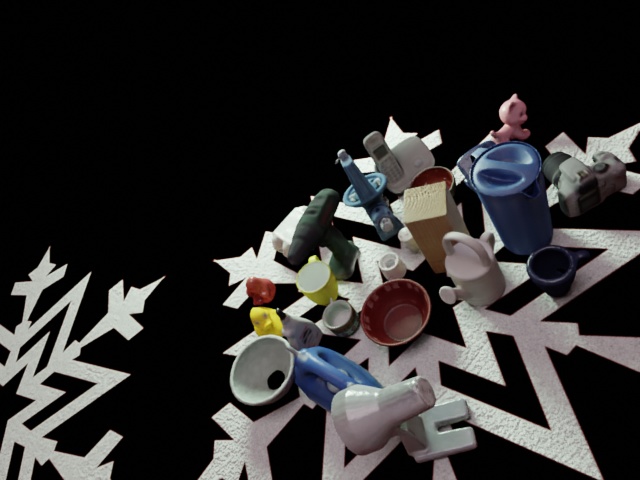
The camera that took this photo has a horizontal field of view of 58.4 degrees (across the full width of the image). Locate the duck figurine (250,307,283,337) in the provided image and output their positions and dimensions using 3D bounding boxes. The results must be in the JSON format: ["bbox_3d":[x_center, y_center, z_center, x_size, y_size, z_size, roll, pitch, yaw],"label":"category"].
[{"bbox_3d":[-0.139,0.193,1.393,0.077,0.086,0.104,-42,46,-3],"label":"duck figurine"}]

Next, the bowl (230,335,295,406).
[{"bbox_3d":[-0.116,0.305,1.302,0.167,0.075,0.167,-16,50,21],"label":"bowl"}]

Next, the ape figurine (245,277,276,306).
[{"bbox_3d":[-0.157,0.123,1.452,0.076,0.092,0.077,-47,46,-8],"label":"ape figurine"}]

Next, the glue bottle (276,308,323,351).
[{"bbox_3d":[-0.054,0.198,1.276,0.037,0.174,0.078,7,61,35],"label":"glue bottle"}]

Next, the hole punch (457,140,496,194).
[{"bbox_3d":[0.390,-0.164,1.337,0.108,0.091,0.101,-34,46,4],"label":"hole punch"}]

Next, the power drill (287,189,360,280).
[{"bbox_3d":[0.012,0.005,1.357,0.075,0.209,0.230,-1,57,31],"label":"power drill"}]

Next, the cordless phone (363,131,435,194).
[{"bbox_3d":[0.194,-0.218,1.432,0.147,0.186,0.094,-39,46,0],"label":"cordless phone"}]

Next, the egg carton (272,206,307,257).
[{"bbox_3d":[-0.055,-0.019,1.514,0.150,0.070,0.107,-50,47,-10],"label":"egg carton"}]

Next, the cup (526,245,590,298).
[{"bbox_3d":[0.468,0.064,1.114,0.117,0.095,0.091,-24,48,14],"label":"cup"}]

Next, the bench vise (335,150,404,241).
[{"bbox_3d":[0.123,-0.116,1.373,0.121,0.220,0.206,-45,46,-6],"label":"bench vise"}]

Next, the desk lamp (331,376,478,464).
[{"bbox_3d":[0.151,0.319,1.032,0.203,0.214,0.118,-21,48,16],"label":"desk lamp"}]

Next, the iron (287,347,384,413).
[{"bbox_3d":[0.044,0.292,1.168,0.257,0.142,0.119,20,69,40],"label":"iron"}]

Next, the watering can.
[{"bbox_3d":[0.303,0.054,1.154,0.100,0.195,0.173,-3,56,30],"label":"watering can"}]

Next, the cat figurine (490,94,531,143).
[{"bbox_3d":[0.451,-0.282,1.371,0.128,0.118,0.067,-47,46,-8],"label":"cat figurine"}]

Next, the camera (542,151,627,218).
[{"bbox_3d":[0.550,-0.145,1.219,0.143,0.101,0.136,-33,46,6],"label":"camera"}]
